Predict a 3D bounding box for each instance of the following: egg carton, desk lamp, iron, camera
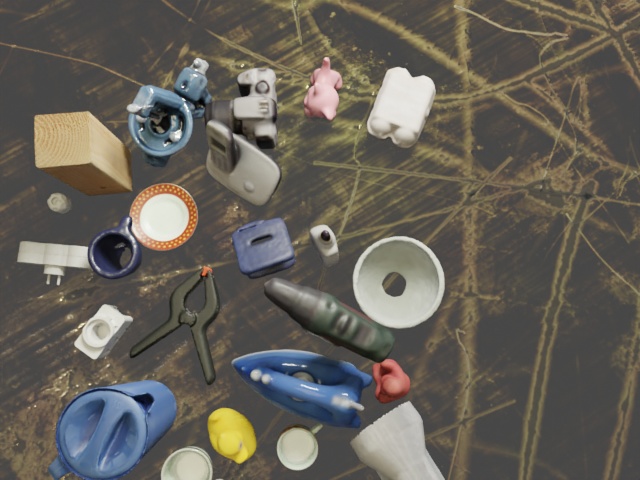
[{"bbox_3d":[0.159,-0.256,1.111,0.107,0.069,0.150,20,82,2],"label":"egg carton"},{"bbox_3d":[0.142,0.368,0.948,0.118,0.213,0.203,-33,83,-5],"label":"desk lamp"},{"bbox_3d":[-0.040,0.254,0.997,0.258,0.141,0.119,15,82,1],"label":"iron"},{"bbox_3d":[-0.149,-0.252,1.089,0.137,0.101,0.143,-3,82,-1],"label":"camera"}]

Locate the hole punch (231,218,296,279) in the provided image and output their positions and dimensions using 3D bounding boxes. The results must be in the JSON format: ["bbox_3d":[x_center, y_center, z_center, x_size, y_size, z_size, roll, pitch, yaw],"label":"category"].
[{"bbox_3d":[-0.107,0.012,1.056,0.108,0.091,0.101,-19,82,-4],"label":"hole punch"}]

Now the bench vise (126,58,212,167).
[{"bbox_3d":[-0.281,-0.249,1.026,0.121,0.219,0.207,12,82,1],"label":"bench vise"}]

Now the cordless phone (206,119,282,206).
[{"bbox_3d":[-0.142,-0.143,1.031,0.147,0.185,0.094,31,83,4],"label":"cordless phone"}]

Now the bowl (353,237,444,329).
[{"bbox_3d":[0.141,0.081,1.059,0.167,0.075,0.167,0,82,-1],"label":"bowl"}]

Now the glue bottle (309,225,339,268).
[{"bbox_3d":[0.009,0.004,1.018,0.037,0.173,0.078,-25,83,-4],"label":"glue bottle"}]

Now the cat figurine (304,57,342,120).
[{"bbox_3d":[0.006,-0.282,1.087,0.067,0.118,0.128,8,82,0],"label":"cat figurine"}]

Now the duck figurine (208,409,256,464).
[{"bbox_3d":[-0.159,0.349,1.010,0.077,0.086,0.104,-38,84,-6],"label":"duck figurine"}]

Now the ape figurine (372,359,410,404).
[{"bbox_3d":[0.127,0.258,1.025,0.076,0.092,0.078,28,82,3],"label":"ape figurine"}]

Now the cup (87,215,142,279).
[{"bbox_3d":[-0.360,0.017,1.049,0.091,0.095,0.118,16,82,2],"label":"cup"}]

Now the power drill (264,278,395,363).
[{"bbox_3d":[0.013,0.135,0.982,0.229,0.208,0.076,26,82,3],"label":"power drill"}]
